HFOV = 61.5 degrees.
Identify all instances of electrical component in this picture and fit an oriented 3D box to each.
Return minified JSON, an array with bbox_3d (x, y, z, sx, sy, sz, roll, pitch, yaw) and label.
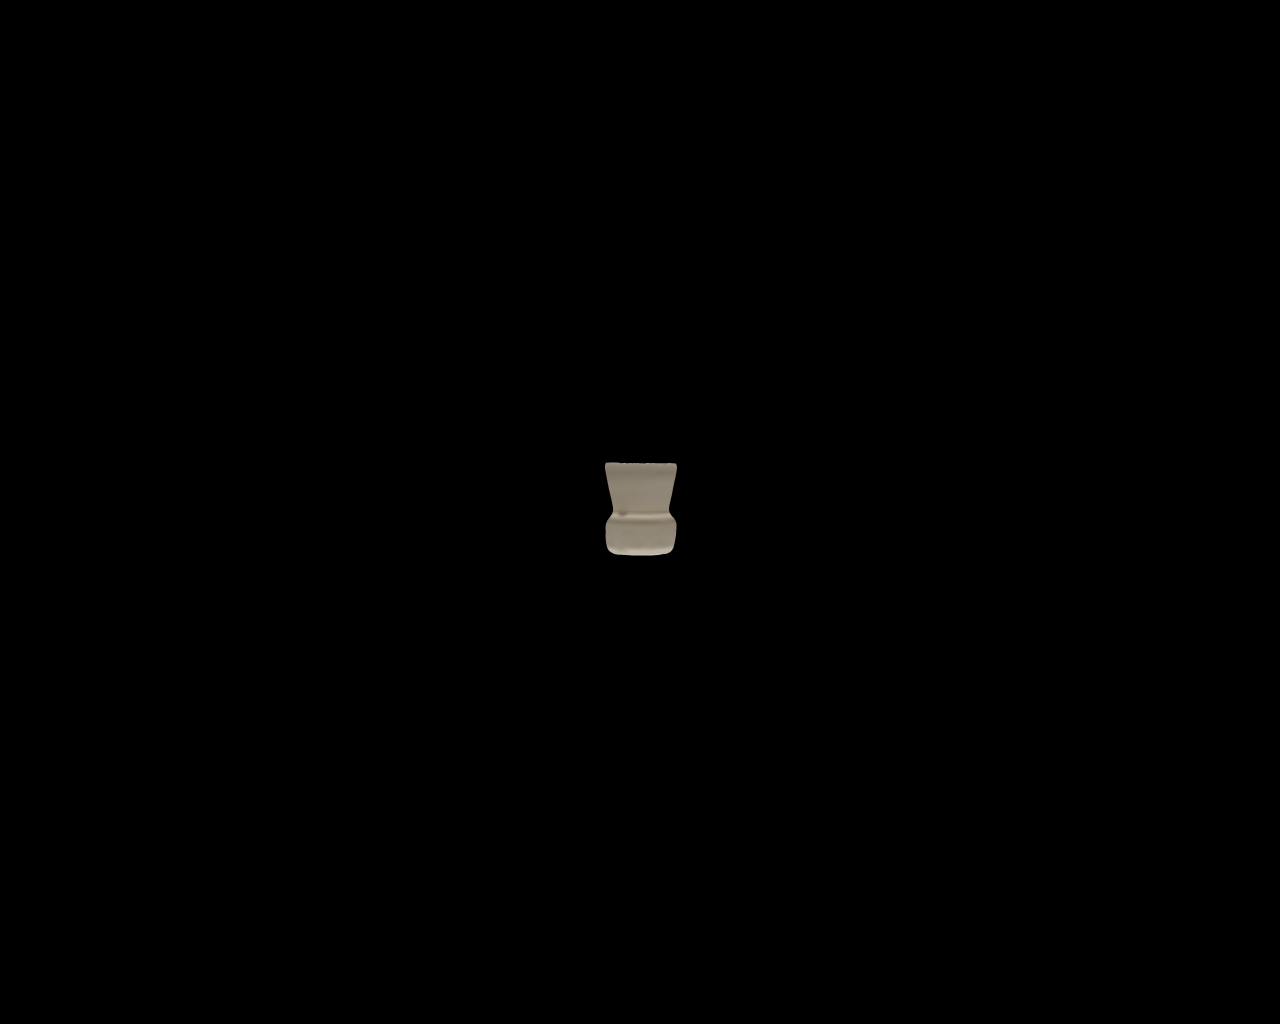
[{"bbox_3d":[0.001,-0.003,0.650,0.045,0.055,0.045,0,2,0],"label":"electrical component"}]
